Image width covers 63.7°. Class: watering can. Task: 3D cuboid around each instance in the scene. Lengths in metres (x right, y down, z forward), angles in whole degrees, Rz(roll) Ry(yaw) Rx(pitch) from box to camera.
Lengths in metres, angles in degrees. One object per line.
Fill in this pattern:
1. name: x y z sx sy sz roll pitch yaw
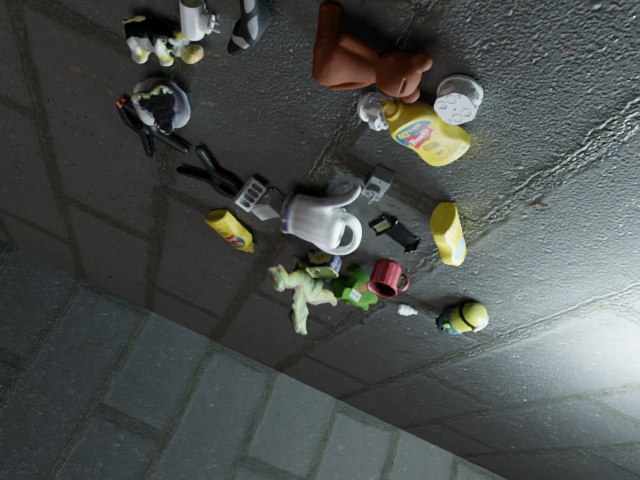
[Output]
1. watering can: 0.004 -0.067 1.329 0.225 0.106 0.340 19 151 10

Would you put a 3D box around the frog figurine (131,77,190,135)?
1. frog figurine: -0.376 -0.322 1.221 0.136 0.122 0.161 26 -173 -21

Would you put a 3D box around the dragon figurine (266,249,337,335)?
1. dragon figurine: -0.048 0.186 1.650 0.122 0.248 0.402 -5 138 31
